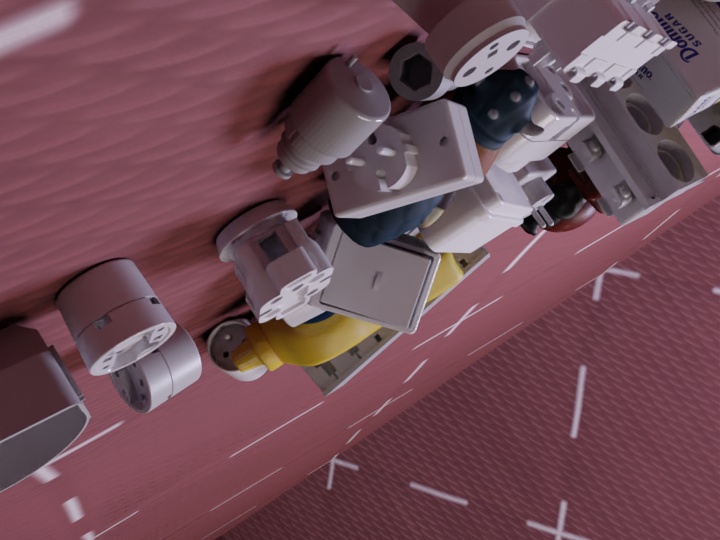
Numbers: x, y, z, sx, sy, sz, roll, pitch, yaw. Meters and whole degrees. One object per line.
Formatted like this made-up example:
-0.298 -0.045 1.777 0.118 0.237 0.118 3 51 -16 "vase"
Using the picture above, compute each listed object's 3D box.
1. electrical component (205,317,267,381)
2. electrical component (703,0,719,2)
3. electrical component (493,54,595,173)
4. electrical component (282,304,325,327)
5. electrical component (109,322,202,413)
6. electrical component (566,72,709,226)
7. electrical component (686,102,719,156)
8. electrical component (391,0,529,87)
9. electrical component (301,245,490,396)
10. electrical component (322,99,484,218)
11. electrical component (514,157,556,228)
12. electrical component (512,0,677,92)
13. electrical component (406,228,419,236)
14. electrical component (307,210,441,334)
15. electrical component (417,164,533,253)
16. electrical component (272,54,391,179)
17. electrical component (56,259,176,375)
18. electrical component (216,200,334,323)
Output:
-0.088 0.060 0.921 0.079 0.043 0.077 -33 169 -4 "electrical component"
0.238 -0.209 0.657 0.079 0.044 0.077 -33 169 4 "electrical component"
0.110 -0.105 0.725 0.059 0.053 0.095 -39 167 28 "electrical component"
-0.043 0.010 0.805 0.047 0.055 0.055 -31 169 6 "electrical component"
-0.146 0.067 0.766 0.047 0.055 0.055 -29 169 -37 "electrical component"
0.191 -0.100 0.796 0.079 0.121 0.063 -23 168 -41 "electrical component"
0.287 -0.162 0.824 0.109 0.108 0.056 -37 165 21 "electrical component"
0.045 -0.118 0.491 0.045 0.055 0.045 -31 169 -7 "electrical component"
0.027 0.025 0.966 0.186 0.060 0.105 -42 174 5 "electrical component"
0.016 -0.062 0.607 0.083 0.047 0.076 -15 176 23 "electrical component"
0.136 -0.068 0.899 0.047 0.076 0.066 -39 167 29 "electrical component"
0.132 -0.142 0.606 0.079 0.063 0.121 -38 168 26 "electrical component"
0.017 -0.033 0.806 0.055 0.048 0.066 -44 166 15 "electrical component"
0.000 0.000 0.745 0.061 0.096 0.061 -132 -121 -74 "electrical component"
0.071 -0.059 0.758 0.057 0.078 0.113 -33 169 18 "electrical component"
-0.019 -0.073 0.547 0.040 0.040 0.078 -19 163 -50 "electrical component"
-0.142 0.026 0.619 0.055 0.047 0.055 -31 169 -7 "electrical component"
-0.056 -0.007 0.686 0.058 0.057 0.078 -30 168 -15 "electrical component"
